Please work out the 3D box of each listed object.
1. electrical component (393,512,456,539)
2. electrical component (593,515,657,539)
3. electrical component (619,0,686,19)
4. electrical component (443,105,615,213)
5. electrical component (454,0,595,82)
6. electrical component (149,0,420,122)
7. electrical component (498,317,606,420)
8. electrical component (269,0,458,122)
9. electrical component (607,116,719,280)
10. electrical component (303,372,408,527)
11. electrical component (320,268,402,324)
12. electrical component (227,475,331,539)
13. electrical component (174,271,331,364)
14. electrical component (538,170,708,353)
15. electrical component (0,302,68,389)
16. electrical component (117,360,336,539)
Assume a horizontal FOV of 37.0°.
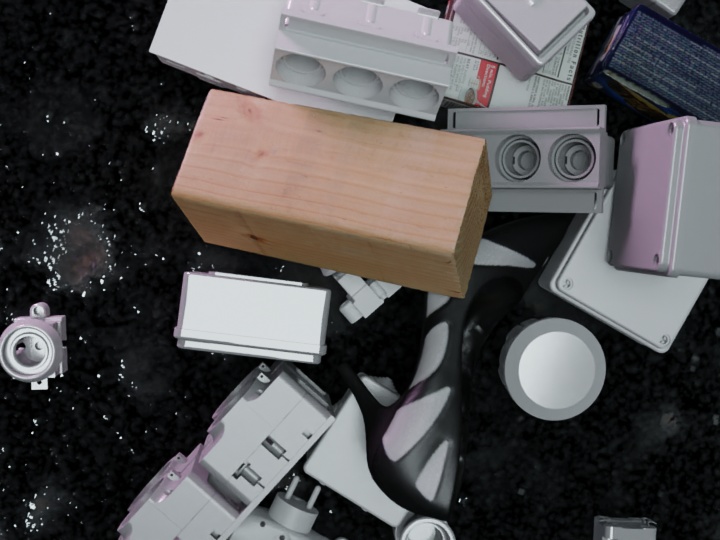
[{"bbox_3d":[0.050,0.210,0.855,0.045,0.055,0.045,0,93,-4],"label":"electrical component"},{"bbox_3d":[0.214,0.234,0.875,0.081,0.042,0.063,3,89,-5],"label":"electrical component"},{"bbox_3d":[0.228,-0.245,0.850,0.077,0.047,0.065,33,91,-5],"label":"electrical component"},{"bbox_3d":[0.129,-0.083,0.821,0.121,0.063,0.078,2,93,25],"label":"electrical component"},{"bbox_3d":[0.118,-0.199,0.799,0.062,0.061,0.096,-44,92,-6],"label":"electrical component"},{"bbox_3d":[-0.052,-0.178,0.825,0.186,0.060,0.105,21,91,-5],"label":"electrical component"},{"bbox_3d":[0.151,0.076,0.858,0.080,0.051,0.080,0,93,-4],"label":"electrical component"},{"bbox_3d":[0.002,-0.155,0.763,0.121,0.078,0.063,12,63,-5],"label":"electrical component"},{"bbox_3d":[0.226,-0.049,0.771,0.056,0.109,0.108,6,92,-7],"label":"electrical component"},{"bbox_3d":[0.014,0.139,0.852,0.100,0.048,0.099,33,90,-5],"label":"electrical component"},{"bbox_3d":[0.000,0.000,0.846,0.066,0.048,0.055,-41,102,-2],"label":"electrical component"},{"bbox_3d":[-0.058,0.202,0.852,0.077,0.043,0.079,26,91,-5],"label":"electrical component"},{"bbox_3d":[-0.079,0.033,0.810,0.109,0.109,0.056,7,89,-5],"label":"electrical component"},{"bbox_3d":[0.217,-0.007,0.856,0.109,0.056,0.108,30,90,-5],"label":"electrical component"},{"bbox_3d":[-0.249,0.060,0.825,0.048,0.055,0.066,-2,93,-4],"label":"electrical component"},{"bbox_3d":[-0.106,0.152,0.815,0.060,0.105,0.186,43,89,-5],"label":"electrical component"}]
